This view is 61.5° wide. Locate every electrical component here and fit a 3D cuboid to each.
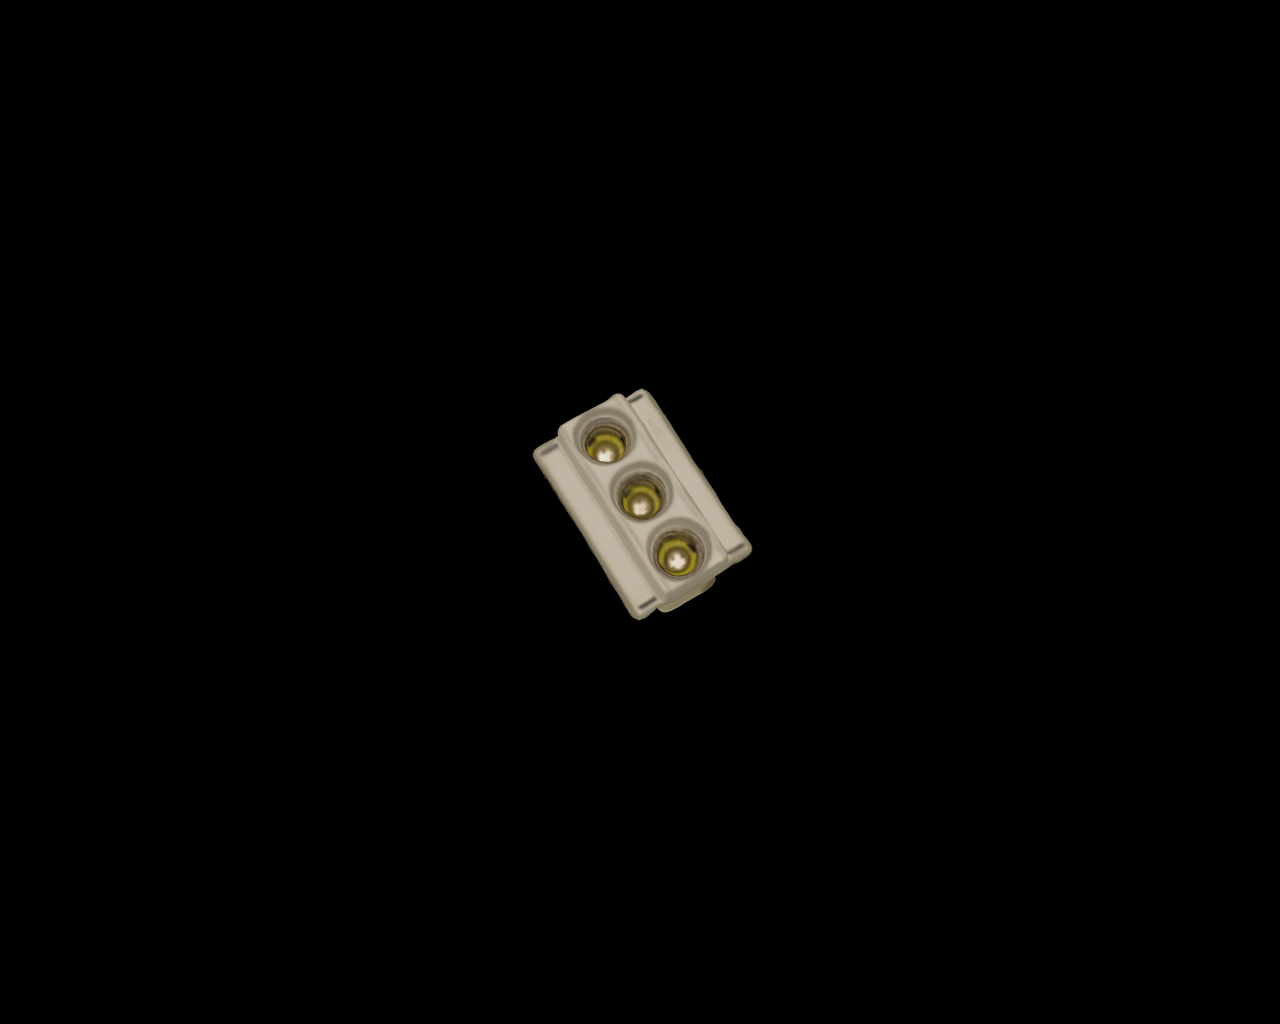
[{"bbox_3d":[0.001,-0.003,0.650,0.079,0.121,0.063,-30,-15,-9],"label":"electrical component"}]
